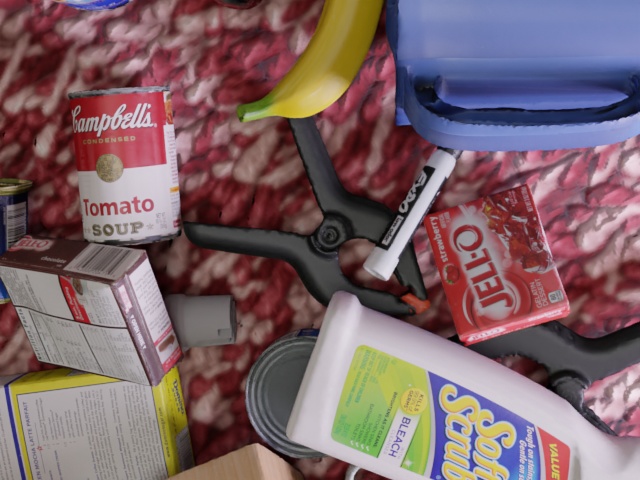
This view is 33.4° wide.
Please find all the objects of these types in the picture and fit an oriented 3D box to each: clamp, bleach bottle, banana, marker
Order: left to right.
[{"bbox_3d":[-0.005,0.001,0.720,0.120,0.039,0.171,-44,87,7],"label":"clamp"},{"bbox_3d":[0.011,-0.159,0.683,0.069,0.037,0.198,14,100,-34],"label":"banana"},{"bbox_3d":[0.067,-0.029,0.700,0.020,0.020,0.121,31,80,4],"label":"marker"},{"bbox_3d":[0.111,0.120,0.672,0.251,0.068,0.102,19,100,3],"label":"bleach bottle"},{"bbox_3d":[0.171,0.091,0.707,0.210,0.036,0.164,16,99,7],"label":"clamp"}]

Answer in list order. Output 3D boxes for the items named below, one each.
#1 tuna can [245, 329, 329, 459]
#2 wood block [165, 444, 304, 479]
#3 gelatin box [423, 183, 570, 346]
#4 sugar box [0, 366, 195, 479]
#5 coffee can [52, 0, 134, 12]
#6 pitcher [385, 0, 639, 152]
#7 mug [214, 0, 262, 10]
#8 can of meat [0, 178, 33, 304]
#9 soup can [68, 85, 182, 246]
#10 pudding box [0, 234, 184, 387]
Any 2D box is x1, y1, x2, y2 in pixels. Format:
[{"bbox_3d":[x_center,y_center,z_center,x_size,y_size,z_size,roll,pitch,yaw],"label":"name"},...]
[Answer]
[{"bbox_3d":[-0.007,0.105,0.736,0.086,0.033,0.086,1,97,8],"label":"tuna can"},{"bbox_3d":[-0.039,0.249,0.678,0.091,0.090,0.206,-24,58,9],"label":"wood block"},{"bbox_3d":[0.114,0.016,0.694,0.073,0.030,0.089,-18,69,10],"label":"gelatin box"},{"bbox_3d":[-0.184,0.139,0.761,0.176,0.048,0.093,-8,96,12],"label":"sugar box"},{"bbox_3d":[-0.164,-0.202,0.670,0.103,0.140,0.103,1,97,8],"label":"coffee can"},{"bbox_3d":[0.160,-0.125,0.634,0.243,0.145,0.149,2,94,5],"label":"pitcher"},{"bbox_3d":[-0.054,-0.205,0.687,0.081,0.093,0.117,23,133,10],"label":"mug"},{"bbox_3d":[-0.255,-0.001,0.749,0.102,0.057,0.084,4,99,8],"label":"can of meat"},{"bbox_3d":[-0.130,-0.051,0.720,0.068,0.068,0.102,-3,97,8],"label":"soup can"},{"bbox_3d":[-0.155,0.047,0.713,0.114,0.039,0.090,8,129,33],"label":"pudding box"}]
